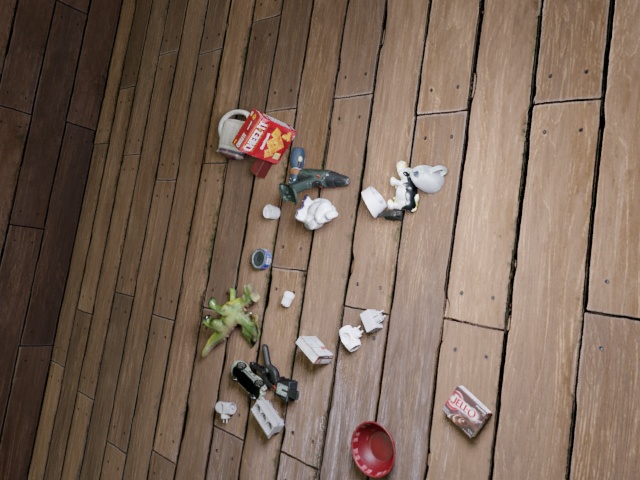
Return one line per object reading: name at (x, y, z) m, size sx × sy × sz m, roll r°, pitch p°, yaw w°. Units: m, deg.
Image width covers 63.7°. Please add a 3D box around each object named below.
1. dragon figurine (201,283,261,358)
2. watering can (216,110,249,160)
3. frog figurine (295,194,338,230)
dragon figurine at (-0.345, 0.346, 2.072) m, size 0.245 × 0.122 × 0.406 m, roll 27°, pitch 106°, yaw 32°
watering can at (-0.339, -0.453, 2.237) m, size 0.350 × 0.103 × 0.224 m, roll 18°, pitch 93°, yaw 41°
frog figurine at (0.006, -0.094, 1.866) m, size 0.160 × 0.140 × 0.120 m, roll 9°, pitch 129°, yaw 33°
